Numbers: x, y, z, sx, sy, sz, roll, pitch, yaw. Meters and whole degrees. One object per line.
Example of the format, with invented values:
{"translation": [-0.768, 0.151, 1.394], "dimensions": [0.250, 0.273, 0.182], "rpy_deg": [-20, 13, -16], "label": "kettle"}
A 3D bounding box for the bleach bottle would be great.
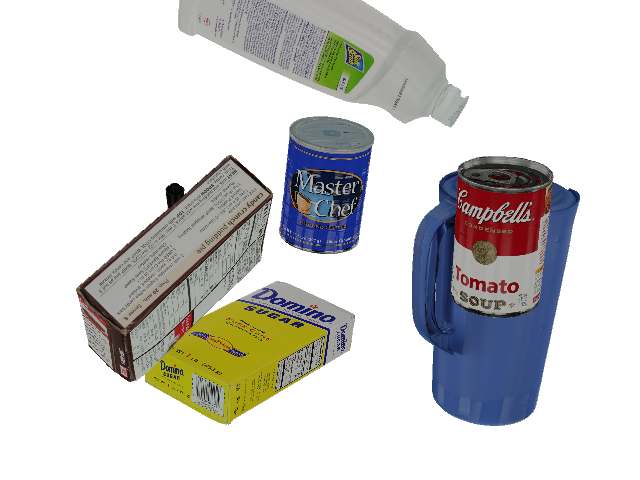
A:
{"translation": [0.004, -0.162, 0.886], "dimensions": [0.251, 0.068, 0.103], "rpy_deg": [31, -35, 8], "label": "bleach bottle"}

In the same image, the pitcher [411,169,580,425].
{"translation": [0.165, 0.058, 1.054], "dimensions": [0.149, 0.243, 0.145], "rpy_deg": [6, 22, 7], "label": "pitcher"}

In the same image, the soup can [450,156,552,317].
{"translation": [0.131, -0.003, 0.782], "dimensions": [0.068, 0.102, 0.068], "rpy_deg": [0, 24, 0], "label": "soup can"}

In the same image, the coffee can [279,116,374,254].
{"translation": [0.006, -0.069, 1.310], "dimensions": [0.102, 0.140, 0.103], "rpy_deg": [6, 27, -3], "label": "coffee can"}

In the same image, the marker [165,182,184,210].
{"translation": [-0.152, -0.011, 1.120], "dimensions": [0.020, 0.121, 0.020], "rpy_deg": [3, 41, -3], "label": "marker"}

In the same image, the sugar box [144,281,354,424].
{"translation": [-0.057, 0.091, 0.925], "dimensions": [0.093, 0.048, 0.175], "rpy_deg": [23, 31, 29], "label": "sugar box"}

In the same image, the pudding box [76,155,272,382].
{"translation": [-0.078, 0.017, 0.582], "dimensions": [0.039, 0.113, 0.090], "rpy_deg": [39, -23, 11], "label": "pudding box"}
